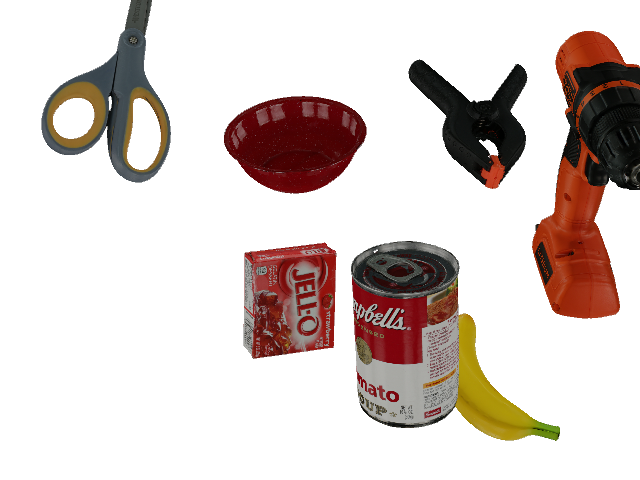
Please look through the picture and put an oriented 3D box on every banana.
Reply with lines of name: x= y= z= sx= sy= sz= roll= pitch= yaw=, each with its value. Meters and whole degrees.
banana: x=0.144 y=0.127 z=0.980 sx=0.069 sy=0.037 sz=0.198 roll=7 pitch=27 yaw=-22

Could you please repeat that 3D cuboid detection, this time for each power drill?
power drill: x=0.202 y=-0.037 z=0.780 sx=0.057 sy=0.188 sz=0.184 roll=2 pitch=35 yaw=0

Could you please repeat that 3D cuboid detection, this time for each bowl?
bowl: x=-0.028 y=-0.101 z=1.217 sx=0.162 sy=0.055 sz=0.162 roll=-2 pitch=38 yaw=2

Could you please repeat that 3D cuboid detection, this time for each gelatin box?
gelatin box: x=-0.025 y=0.050 z=0.887 sx=0.073 sy=0.089 sz=0.030 roll=-6 pitch=22 yaw=-21

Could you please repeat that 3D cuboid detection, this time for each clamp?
clamp: x=0.144 y=-0.121 z=1.033 sx=0.120 sy=0.039 sz=0.171 roll=3 pitch=44 yaw=3

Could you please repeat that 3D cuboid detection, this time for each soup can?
soup can: x=0.055 y=0.060 z=0.689 sx=0.068 sy=0.102 sz=0.068 roll=-3 pitch=28 yaw=1

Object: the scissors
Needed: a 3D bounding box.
scissors: x=-0.152 y=-0.133 z=0.754 sx=0.096 sy=0.202 sz=0.016 roll=-2 pitch=-23 yaw=-21
